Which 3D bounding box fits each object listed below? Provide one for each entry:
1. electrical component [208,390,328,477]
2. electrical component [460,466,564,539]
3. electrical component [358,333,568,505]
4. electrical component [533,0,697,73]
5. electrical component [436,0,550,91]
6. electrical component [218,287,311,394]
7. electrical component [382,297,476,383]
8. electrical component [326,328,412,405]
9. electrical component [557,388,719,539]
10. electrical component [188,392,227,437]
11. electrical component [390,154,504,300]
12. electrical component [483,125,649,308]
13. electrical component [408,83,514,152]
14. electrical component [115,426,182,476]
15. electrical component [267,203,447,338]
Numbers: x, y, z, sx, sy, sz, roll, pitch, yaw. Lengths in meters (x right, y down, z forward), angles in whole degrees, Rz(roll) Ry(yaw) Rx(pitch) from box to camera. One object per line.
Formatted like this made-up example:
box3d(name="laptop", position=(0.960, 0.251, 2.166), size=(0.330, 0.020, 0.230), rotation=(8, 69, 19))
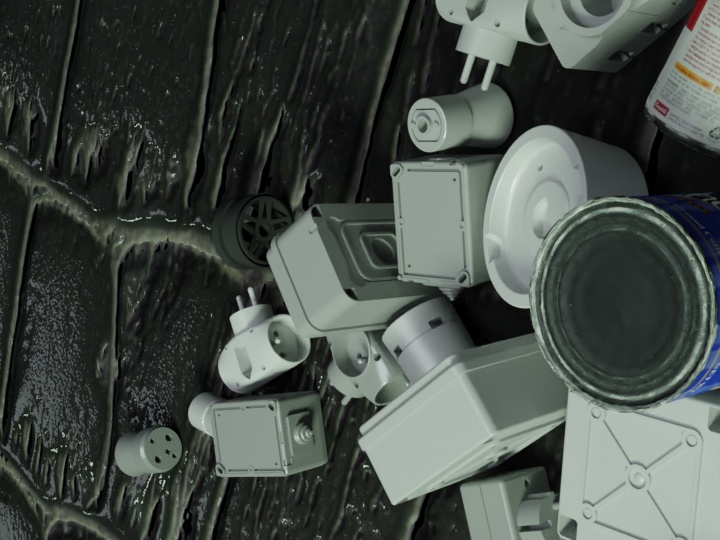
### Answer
box3d(name="electrical component", position=(-0.068, 0.133, 0.883), size=(0.096, 0.061, 0.061), rotation=(-10, 87, 39))
box3d(name="electrical component", position=(0.113, 0.163, 0.694), size=(0.077, 0.047, 0.065), rotation=(-20, 80, 46))
box3d(name="electrical component", position=(0.073, 0.093, 0.685), size=(0.109, 0.109, 0.056), rotation=(-44, 65, 40))
box3d(name="electrical component", position=(0.149, -0.159, 0.615), size=(0.089, 0.056, 0.050), rotation=(-41, 65, 42))
box3d(name="electrical component", position=(0.085, -0.156, 0.690), size=(0.077, 0.043, 0.079), rotation=(28, 106, 42))
box3d(name="electrical component", position=(-0.086, 0.054, 0.901), size=(0.077, 0.043, 0.079), rotation=(-34, 69, 44))
box3d(name="electrical component", position=(0.051, 0.054, 0.746), size=(0.055, 0.055, 0.047), rotation=(-49, 63, 38))
box3d(name="electrical component", position=(0.001, 0.069, 0.808), size=(0.077, 0.044, 0.079), rotation=(56, 130, 28))
box3d(name="electrical component", position=(0.174, 0.114, 0.616), size=(0.109, 0.056, 0.108), rotation=(12, 103, 46))
box3d(name="electrical component", position=(-0.123, 0.132, 0.952), size=(0.065, 0.044, 0.044), rotation=(15, 105, 51))
box3d(name="electrical component", position=(0.065, -0.029, 0.719), size=(0.062, 0.061, 0.096), rotation=(5, 104, 41))
box3d(name="electrical component", position=(0.127, -0.028, 0.642), size=(0.108, 0.060, 0.108), rotation=(-173, 90, -66))
box3d(name="electrical component", position=(0.064, -0.098, 0.704), size=(0.044, 0.065, 0.044), rotation=(17, 114, 45))
box3d(name="electrical component", position=(-0.205, 0.175, 1.042), size=(0.055, 0.045, 0.045), rotation=(-18, 81, 46))
box3d(name="electrical component", position=(0.000, 0.000, 0.752), size=(0.057, 0.113, 0.078), rotation=(-40, 66, 39))
